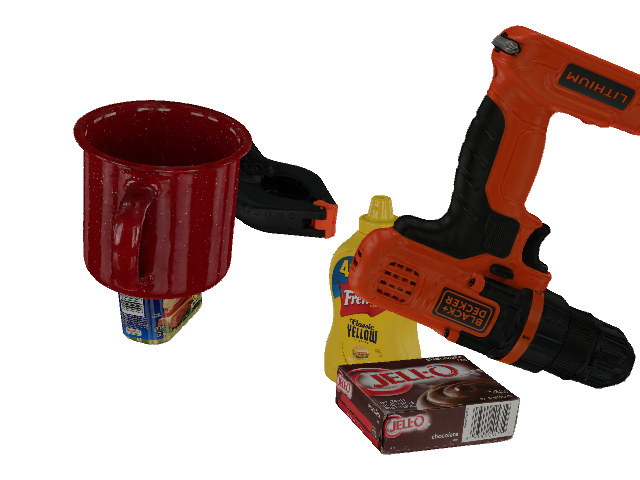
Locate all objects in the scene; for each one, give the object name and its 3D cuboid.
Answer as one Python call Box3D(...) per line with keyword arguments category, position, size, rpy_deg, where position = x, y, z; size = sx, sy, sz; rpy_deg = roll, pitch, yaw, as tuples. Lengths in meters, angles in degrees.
Box3D(category="power drill", position=(0.131, -0.016, 0.622), size=(0.184, 0.188, 0.057), rpy_deg=(21, 13, -10))
Box3D(category="mustard bottle", position=(0.054, 0.051, 1.032), size=(0.096, 0.192, 0.058), rpy_deg=(12, 18, 31))
Box3D(category="can of meat", position=(-0.156, 0.041, 1.039), size=(0.057, 0.084, 0.102), rpy_deg=(9, 27, 19))
Box3D(category="clamp", position=(-0.065, -0.043, 0.858), size=(0.120, 0.039, 0.172), rpy_deg=(-31, 45, -32))
Box3D(category="pudding box", position=(0.079, 0.121, 0.805), size=(0.113, 0.039, 0.090), rpy_deg=(0, 17, -22))
Box3D(category="mug", position=(-0.087, -0.016, 0.567), size=(0.093, 0.081, 0.117), rpy_deg=(8, 28, 1))
